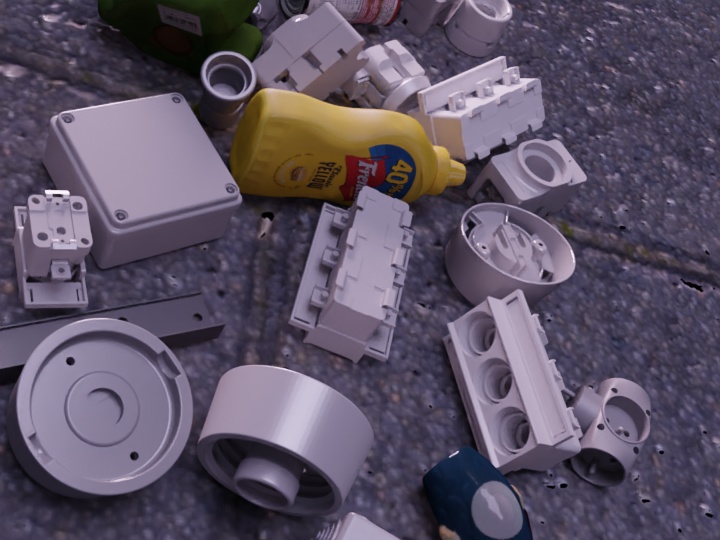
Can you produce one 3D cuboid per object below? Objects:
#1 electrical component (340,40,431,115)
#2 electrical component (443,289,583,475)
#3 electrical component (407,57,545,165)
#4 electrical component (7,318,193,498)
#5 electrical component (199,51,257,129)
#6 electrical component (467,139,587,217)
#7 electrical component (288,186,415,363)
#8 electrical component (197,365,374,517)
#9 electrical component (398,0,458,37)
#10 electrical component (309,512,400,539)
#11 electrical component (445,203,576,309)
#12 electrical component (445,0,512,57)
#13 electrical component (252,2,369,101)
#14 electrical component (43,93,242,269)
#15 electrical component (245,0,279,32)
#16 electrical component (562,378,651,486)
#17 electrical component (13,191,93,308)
[{"bbox_3d":[0.028,-0.164,0.962,0.078,0.058,0.057,-26,68,-38],"label":"electrical component"},{"bbox_3d":[0.118,0.088,0.814,0.063,0.079,0.121,18,46,-43],"label":"electrical component"},{"bbox_3d":[0.109,-0.138,0.969,0.063,0.078,0.121,11,30,43],"label":"electrical component"},{"bbox_3d":[-0.165,0.090,0.668,0.108,0.060,0.108,12,66,-27],"label":"electrical component"},{"bbox_3d":[-0.110,-0.142,0.870,0.044,0.065,0.044,5,71,-13],"label":"electrical component"},{"bbox_3d":[0.152,-0.079,0.962,0.089,0.055,0.050,-18,66,-35],"label":"electrical component"},{"bbox_3d":[0.000,0.000,0.822,0.079,0.063,0.121,23,49,-10],"label":"electrical component"},{"bbox_3d":[-0.052,0.116,0.684,0.108,0.108,0.060,27,55,-6],"label":"electrical component"},{"bbox_3d":[0.052,-0.286,1.066,0.089,0.055,0.050,44,49,9],"label":"electrical component"},{"bbox_3d":[0.009,0.196,0.659,0.100,0.099,0.048,31,61,-3],"label":"electrical component"},{"bbox_3d":[0.122,-0.012,0.892,0.099,0.064,0.099,14,51,-18],"label":"electrical component"},{"bbox_3d":[0.120,-0.250,1.079,0.055,0.047,0.055,14,51,-18],"label":"electrical component"},{"bbox_3d":[-0.046,-0.177,0.914,0.089,0.050,0.055,-40,77,-3],"label":"electrical component"},{"bbox_3d":[-0.162,-0.068,0.796,0.109,0.056,0.108,-18,66,-35],"label":"electrical component"},{"bbox_3d":[-0.090,-0.239,0.975,0.035,0.035,0.061,34,46,0],"label":"electrical component"},{"bbox_3d":[0.182,0.116,0.840,0.079,0.044,0.077,34,48,0],"label":"electrical component"},{"bbox_3d":[-0.208,-0.017,0.730,0.042,0.063,0.081,0,56,-28],"label":"electrical component"}]
